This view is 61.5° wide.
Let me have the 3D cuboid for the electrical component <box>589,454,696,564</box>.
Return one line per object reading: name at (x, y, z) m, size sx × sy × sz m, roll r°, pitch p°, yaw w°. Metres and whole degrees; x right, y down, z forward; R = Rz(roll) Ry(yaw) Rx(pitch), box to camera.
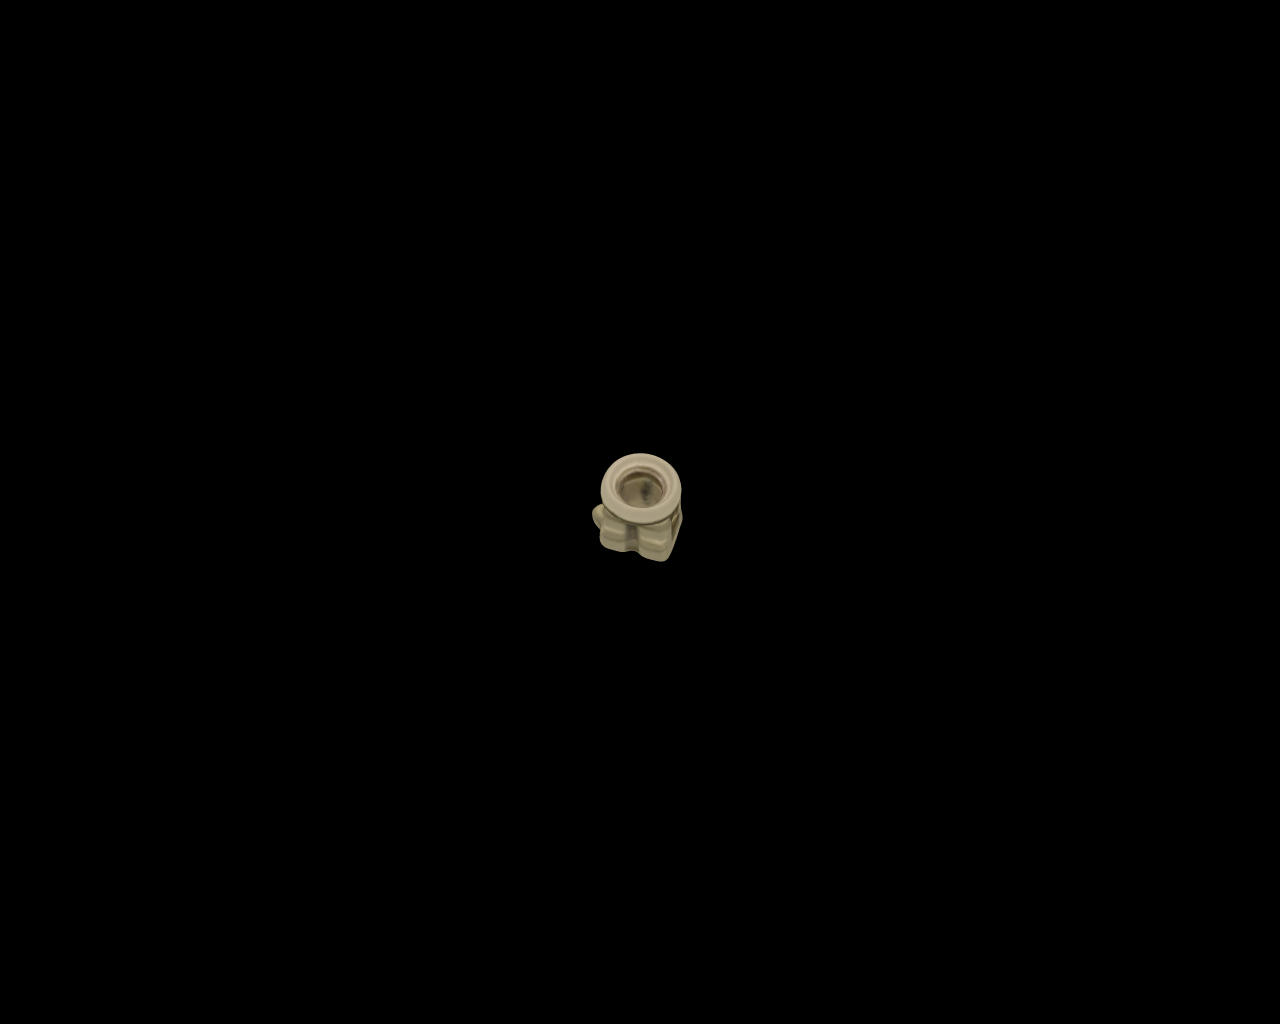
electrical component at (0.001, -0.003, 0.650) m, size 0.066 × 0.048 × 0.055 m, roll 14°, pitch -32°, yaw 9°
